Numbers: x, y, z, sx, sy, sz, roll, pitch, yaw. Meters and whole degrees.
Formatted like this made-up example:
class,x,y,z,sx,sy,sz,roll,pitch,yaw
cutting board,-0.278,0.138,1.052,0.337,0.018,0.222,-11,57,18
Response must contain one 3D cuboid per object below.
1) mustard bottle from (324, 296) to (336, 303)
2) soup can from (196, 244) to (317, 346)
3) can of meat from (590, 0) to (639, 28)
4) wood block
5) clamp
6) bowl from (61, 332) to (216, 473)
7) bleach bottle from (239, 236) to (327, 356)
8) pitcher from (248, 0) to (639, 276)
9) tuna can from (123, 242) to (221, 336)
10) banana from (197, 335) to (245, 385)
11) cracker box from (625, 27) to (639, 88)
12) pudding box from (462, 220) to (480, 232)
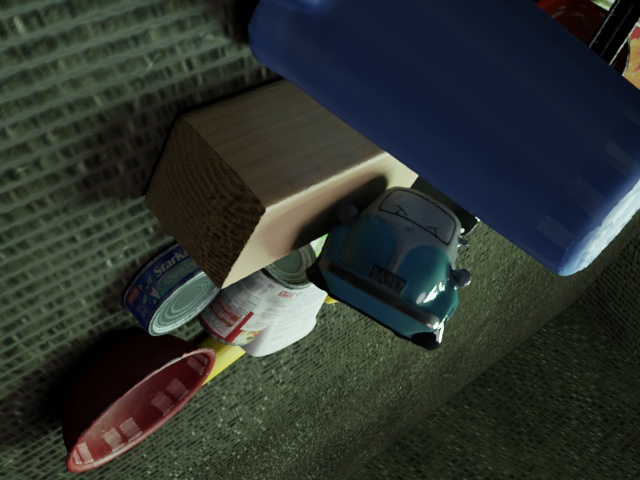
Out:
class,x,y,z,sx,sy,sz,roll,pitch,yaw
mustard bottle,0.039,0.027,1.155,0.096,0.058,0.191,-42,165,23
soup can,-0.056,0.038,0.919,0.068,0.068,0.102,-23,164,-48
can of meat,0.269,-0.238,0.909,0.101,0.057,0.084,14,125,-38
wood block,-0.011,-0.058,0.766,0.205,0.090,0.091,-28,158,-42
clamp,0.208,-0.109,0.909,0.164,0.036,0.210,-61,180,-27
bowl,-0.171,0.132,0.942,0.162,0.055,0.162,-38,163,-14
bleach bottle,-0.006,0.001,0.980,0.102,0.068,0.251,-26,155,-45
pitcher,0.090,-0.094,0.637,0.149,0.243,0.145,-42,163,-25
tuna can,-0.116,0.038,0.869,0.086,0.034,0.086,-38,163,-14
banana,-0.090,0.102,1.096,0.197,0.037,0.070,-37,-179,-12
cracker box,0.334,-0.204,1.047,0.214,0.164,0.072,-50,-165,27
pudding box,0.117,-0.038,1.110,0.113,0.090,0.039,-41,163,-4
